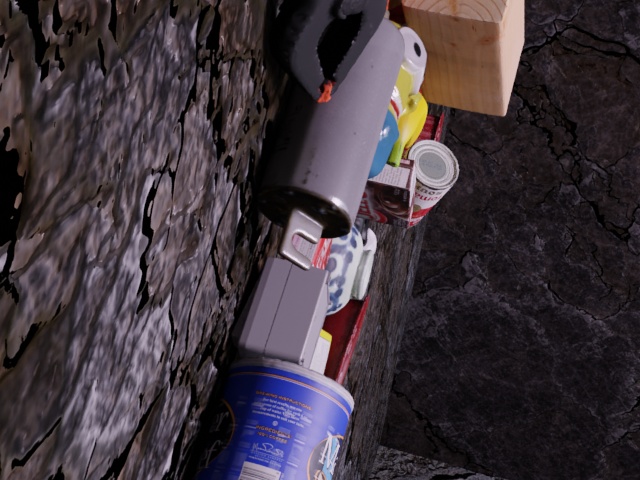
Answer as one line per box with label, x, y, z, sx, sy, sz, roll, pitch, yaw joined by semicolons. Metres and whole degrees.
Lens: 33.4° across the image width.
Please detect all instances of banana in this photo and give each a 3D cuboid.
banana;0.082;-0.118;1.055;0.197;0.037;0.070;-45;158;-76

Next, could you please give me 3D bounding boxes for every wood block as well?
wood block;0.140;-0.204;1.010;0.206;0.090;0.091;56;50;-71

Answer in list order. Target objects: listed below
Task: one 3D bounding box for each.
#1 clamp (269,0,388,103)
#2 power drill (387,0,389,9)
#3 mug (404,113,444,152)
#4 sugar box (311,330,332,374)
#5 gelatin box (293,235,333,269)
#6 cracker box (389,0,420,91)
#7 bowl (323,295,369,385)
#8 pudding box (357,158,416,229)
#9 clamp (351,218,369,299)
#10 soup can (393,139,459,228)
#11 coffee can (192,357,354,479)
clamp;0.005;-0.165;0.690;0.164;0.036;0.210;-27;154;-34
power drill;0.065;-0.291;0.940;0.187;0.057;0.184;-47;153;-68
mug;0.116;-0.126;1.455;0.093;0.081;0.117;89;17;-60
sugar box;-0.030;0.122;1.006;0.176;0.048;0.093;48;55;-75
gelatin box;-0.007;0.001;1.011;0.073;0.030;0.089;88;18;-63
cracker box;0.093;-0.258;1.126;0.164;0.072;0.214;32;73;-80
bowl;0.003;0.129;1.166;0.162;0.055;0.162;20;89;-85
pudding box;0.055;-0.055;1.130;0.113;0.090;0.039;82;21;-67
clamp;0.038;-0.007;1.273;0.120;0.039;0.171;99;2;-61
soup can;0.114;-0.066;1.268;0.102;0.068;0.068;129;-17;-57
coffee can;-0.041;0.173;0.804;0.103;0.103;0.140;88;18;-62
